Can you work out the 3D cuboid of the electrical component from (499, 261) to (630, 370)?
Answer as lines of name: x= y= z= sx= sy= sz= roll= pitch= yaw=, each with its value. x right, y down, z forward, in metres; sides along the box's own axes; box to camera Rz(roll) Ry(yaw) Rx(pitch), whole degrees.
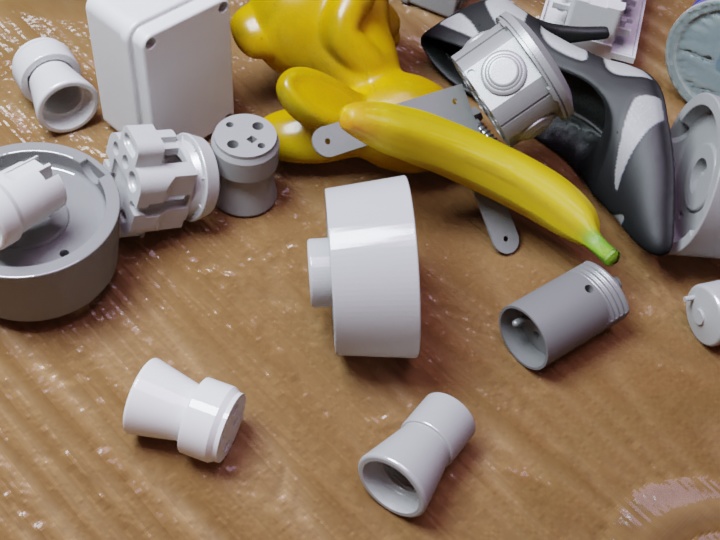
electrical component: x=0.131 y=0.025 z=0.667 sx=0.081 sy=0.043 sz=0.043 roll=-27 pitch=59 yaw=-26

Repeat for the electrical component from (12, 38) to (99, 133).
electrical component: x=-0.214 y=-0.130 z=0.752 sx=0.045 sy=0.045 sz=0.055 roll=-22 pitch=56 yaw=-23

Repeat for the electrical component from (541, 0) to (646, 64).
electrical component: x=0.193 y=-0.224 z=0.865 sx=0.079 sy=0.063 sz=0.121 roll=16 pitch=51 yaw=6

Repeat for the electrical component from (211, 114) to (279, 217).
electrical component: x=-0.076 y=-0.069 z=0.711 sx=0.045 sy=0.055 sz=0.045 roll=4 pitch=50 yaw=-4

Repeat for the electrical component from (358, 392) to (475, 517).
electrical component: x=0.035 y=0.099 z=0.597 sx=0.044 sy=0.044 sz=0.065 roll=31 pitch=49 yaw=18

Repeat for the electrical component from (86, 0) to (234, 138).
electrical component: x=-0.131 y=-0.139 z=0.725 sx=0.057 sy=0.113 sz=0.078 roll=38 pitch=56 yaw=26

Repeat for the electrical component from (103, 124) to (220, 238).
electrical component: x=-0.127 y=-0.057 z=0.685 sx=0.057 sy=0.078 sz=0.058 roll=-9 pitch=51 yaw=-34

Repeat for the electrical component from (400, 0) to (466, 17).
electrical component: x=0.080 y=-0.279 z=0.868 sx=0.056 sy=0.108 sz=0.108 roll=24 pitch=52 yaw=9

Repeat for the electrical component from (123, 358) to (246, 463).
electrical component: x=-0.097 y=0.078 z=0.595 sx=0.055 sy=0.045 sz=0.045 roll=19 pitch=51 yaw=8

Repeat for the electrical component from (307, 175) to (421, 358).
electrical component: x=0.000 y=0.000 z=0.634 sx=0.060 sy=0.108 sz=0.108 roll=-4 pitch=51 yaw=-2

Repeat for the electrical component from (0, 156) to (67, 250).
electrical component: x=-0.194 y=-0.039 z=0.603 sx=0.040 sy=0.040 sz=0.046 roll=34 pitch=49 yaw=20

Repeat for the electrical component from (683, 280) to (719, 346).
electrical component: x=0.246 y=0.023 z=0.683 sx=0.078 sy=0.040 sz=0.040 roll=-11 pitch=53 yaw=-15

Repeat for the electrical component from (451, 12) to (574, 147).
electrical component: x=0.100 y=-0.123 z=0.702 sx=0.051 sy=0.080 sz=0.080 roll=-34 pitch=57 yaw=7

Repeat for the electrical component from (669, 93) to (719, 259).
electrical component: x=0.243 y=-0.058 z=0.710 sx=0.060 sy=0.108 sz=0.108 roll=11 pitch=50 yaw=-6

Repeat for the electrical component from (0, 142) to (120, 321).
electrical component: x=-0.198 y=-0.018 z=0.652 sx=0.108 sy=0.060 sz=0.108 roll=3 pitch=50 yaw=-4
